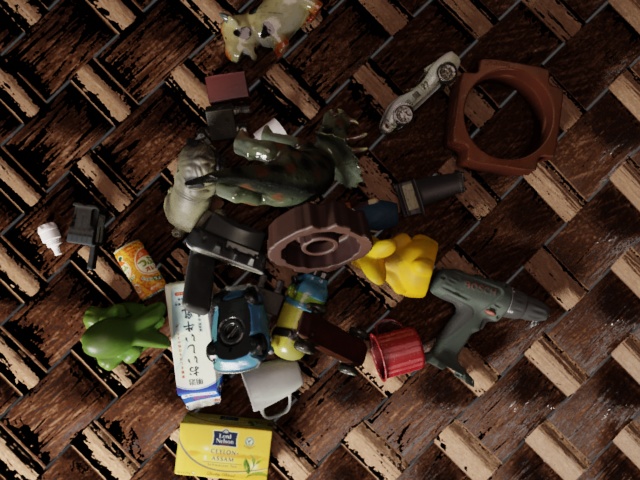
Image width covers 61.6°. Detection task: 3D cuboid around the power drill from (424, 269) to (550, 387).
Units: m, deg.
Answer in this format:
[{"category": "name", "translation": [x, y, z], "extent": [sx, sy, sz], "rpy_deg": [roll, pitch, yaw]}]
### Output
[{"category": "power drill", "translation": [0.301, 0.170, 1.023], "extent": [0.232, 0.086, 0.207], "rpy_deg": [27, 91, -1]}]

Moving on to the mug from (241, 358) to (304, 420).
[{"category": "mug", "translation": [-0.083, 0.272, 1.001], "extent": [0.107, 0.081, 0.109], "rpy_deg": [-20, 85, -12]}]

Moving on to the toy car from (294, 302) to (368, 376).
[{"category": "toy car", "translation": [0.019, 0.180, 0.973], "extent": [0.202, 0.053, 0.089], "rpy_deg": [35, 67, -42]}]

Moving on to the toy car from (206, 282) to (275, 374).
[{"category": "toy car", "translation": [-0.139, 0.165, 0.974], "extent": [0.109, 0.102, 0.161], "rpy_deg": [-11, 66, 12]}]

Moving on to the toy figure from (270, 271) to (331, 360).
[{"category": "toy figure", "translation": [-0.037, 0.134, 1.001], "extent": [0.082, 0.089, 0.180], "rpy_deg": [24, 90, 6]}]

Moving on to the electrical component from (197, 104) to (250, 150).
[{"category": "electrical component", "translation": [-0.181, -0.213, 1.015], "extent": [0.102, 0.045, 0.078], "rpy_deg": [-3, 129, -7]}]

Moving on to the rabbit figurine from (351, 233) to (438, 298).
[{"category": "rabbit figurine", "translation": [0.124, 0.040, 0.995], "extent": [0.173, 0.162, 0.121], "rpy_deg": [19, 100, 15]}]

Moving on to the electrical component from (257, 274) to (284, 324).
[{"category": "electrical component", "translation": [-0.105, 0.115, 1.031], "extent": [0.063, 0.021, 0.094], "rpy_deg": [19, 89, -2]}]

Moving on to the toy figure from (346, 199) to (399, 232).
[{"category": "toy figure", "translation": [0.072, -0.043, 1.028], "extent": [0.155, 0.058, 0.064], "rpy_deg": [-4, 83, 2]}]

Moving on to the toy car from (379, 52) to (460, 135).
[{"category": "toy car", "translation": [0.188, -0.278, 1.030], "extent": [0.202, 0.073, 0.056], "rpy_deg": [-43, 95, -3]}]

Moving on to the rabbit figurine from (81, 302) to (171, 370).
[{"category": "rabbit figurine", "translation": [-0.344, 0.171, 0.944], "extent": [0.159, 0.170, 0.121], "rpy_deg": [-9, 90, -2]}]

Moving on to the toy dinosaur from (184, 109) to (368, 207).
[{"category": "toy dinosaur", "translation": [-0.042, -0.116, 0.909], "extent": [0.192, 0.405, 0.131], "rpy_deg": [13, 119, 16]}]

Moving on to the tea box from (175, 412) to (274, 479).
[{"category": "tea box", "translation": [-0.175, 0.383, 0.998], "extent": [0.170, 0.068, 0.098], "rpy_deg": [5, 89, -2]}]

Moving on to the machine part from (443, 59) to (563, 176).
[{"category": "machine part", "translation": [0.347, -0.230, 1.032], "extent": [0.202, 0.087, 0.201], "rpy_deg": [8, 88, -1]}]

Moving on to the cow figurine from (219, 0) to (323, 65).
[{"category": "cow figurine", "translation": [-0.104, -0.411, 1.015], "extent": [0.127, 0.085, 0.195], "rpy_deg": [44, 89, -7]}]

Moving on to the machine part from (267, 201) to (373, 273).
[{"category": "machine part", "translation": [-0.002, -0.003, 0.916], "extent": [0.179, 0.179, 0.056], "rpy_deg": [-7, 62, -3]}]

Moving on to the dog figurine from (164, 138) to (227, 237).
[{"category": "dog figurine", "translation": [-0.229, -0.083, 0.947], "extent": [0.121, 0.190, 0.172], "rpy_deg": [15, 89, -2]}]

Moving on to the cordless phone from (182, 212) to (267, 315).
[{"category": "cordless phone", "translation": [-0.167, 0.057, 0.941], "extent": [0.146, 0.088, 0.184], "rpy_deg": [23, 45, -26]}]

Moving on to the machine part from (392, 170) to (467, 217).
[{"category": "machine part", "translation": [0.217, -0.096, 1.046], "extent": [0.139, 0.039, 0.084], "rpy_deg": [-20, 81, -1]}]

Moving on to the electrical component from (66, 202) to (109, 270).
[{"category": "electrical component", "translation": [-0.430, -0.007, 0.994], "extent": [0.048, 0.075, 0.119], "rpy_deg": [9, 91, -4]}]
